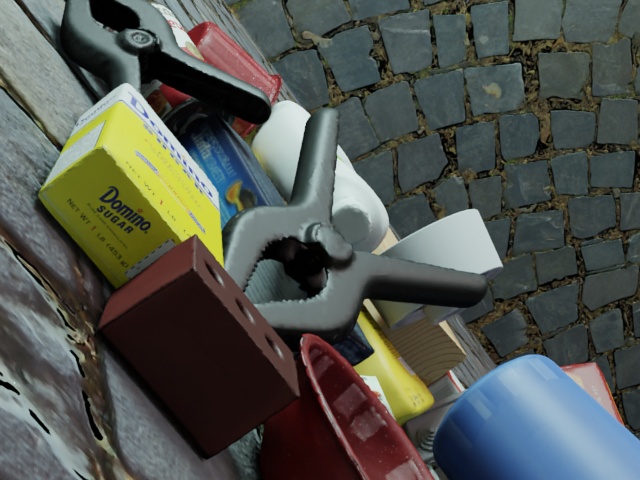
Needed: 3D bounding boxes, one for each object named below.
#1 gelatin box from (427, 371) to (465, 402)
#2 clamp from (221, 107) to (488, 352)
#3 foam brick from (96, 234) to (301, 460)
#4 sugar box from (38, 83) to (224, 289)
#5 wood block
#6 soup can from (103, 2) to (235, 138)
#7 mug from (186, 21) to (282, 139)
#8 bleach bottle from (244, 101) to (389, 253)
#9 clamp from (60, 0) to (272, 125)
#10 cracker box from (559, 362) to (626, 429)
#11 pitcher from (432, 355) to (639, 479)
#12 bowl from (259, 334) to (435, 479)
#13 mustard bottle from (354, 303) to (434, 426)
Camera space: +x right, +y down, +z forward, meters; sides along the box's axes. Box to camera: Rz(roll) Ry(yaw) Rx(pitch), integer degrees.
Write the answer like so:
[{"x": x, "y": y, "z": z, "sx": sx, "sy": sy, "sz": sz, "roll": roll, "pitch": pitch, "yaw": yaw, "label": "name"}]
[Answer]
[{"x": 0.125, "y": 0.154, "z": 0.971, "sx": 0.089, "sy": 0.030, "sz": 0.073, "roll": 55, "pitch": 5, "yaw": -6, "label": "gelatin box"}, {"x": -0.004, "y": 0.001, "z": 0.638, "sx": 0.209, "sy": 0.036, "sz": 0.164, "roll": -23, "pitch": 71, "yaw": -45, "label": "clamp"}, {"x": -0.053, "y": 0.046, "z": 0.475, "sx": 0.078, "sy": 0.051, "sz": 0.053, "roll": 52, "pitch": 7, "yaw": -17, "label": "foam brick"}, {"x": -0.094, "y": -0.025, "z": 0.571, "sx": 0.093, "sy": 0.048, "sz": 0.176, "roll": 52, "pitch": 8, "yaw": -19, "label": "sugar box"}, {"x": 0.041, "y": 0.044, "z": 0.978, "sx": 0.090, "sy": 0.090, "sz": 0.206, "roll": 49, "pitch": 9, "yaw": -37, "label": "wood block"}, {"x": -0.116, "y": -0.118, "z": 0.792, "sx": 0.102, "sy": 0.068, "sz": 0.068, "roll": 57, "pitch": 7, "yaw": 24, "label": "soup can"}, {"x": -0.097, "y": -0.124, "z": 0.914, "sx": 0.081, "sy": 0.093, "sz": 0.117, "roll": 41, "pitch": 51, "yaw": -24, "label": "mug"}, {"x": -0.002, "y": -0.044, "z": 0.822, "sx": 0.102, "sy": 0.068, "sz": 0.251, "roll": 45, "pitch": 4, "yaw": -15, "label": "bleach bottle"}, {"x": -0.114, "y": -0.123, "z": 0.730, "sx": 0.120, "sy": 0.039, "sz": 0.171, "roll": -10, "pitch": 55, "yaw": -38, "label": "clamp"}, {"x": 0.217, "y": 0.232, "z": 0.899, "sx": 0.214, "sy": 0.072, "sz": 0.164, "roll": 86, "pitch": -7, "yaw": -47, "label": "cracker box"}, {"x": 0.184, "y": 0.198, "z": 0.691, "sx": 0.144, "sy": 0.149, "sz": 0.243, "roll": 10, "pitch": 32, "yaw": -51, "label": "pitcher"}, {"x": 0.018, "y": 0.128, "z": 0.539, "sx": 0.162, "sy": 0.055, "sz": 0.162, "roll": 53, "pitch": 7, "yaw": -10, "label": "bowl"}, {"x": 0.011, "y": 0.061, "z": 0.820, "sx": 0.192, "sy": 0.058, "sz": 0.096, "roll": 56, "pitch": 6, "yaw": 11, "label": "mustard bottle"}]
